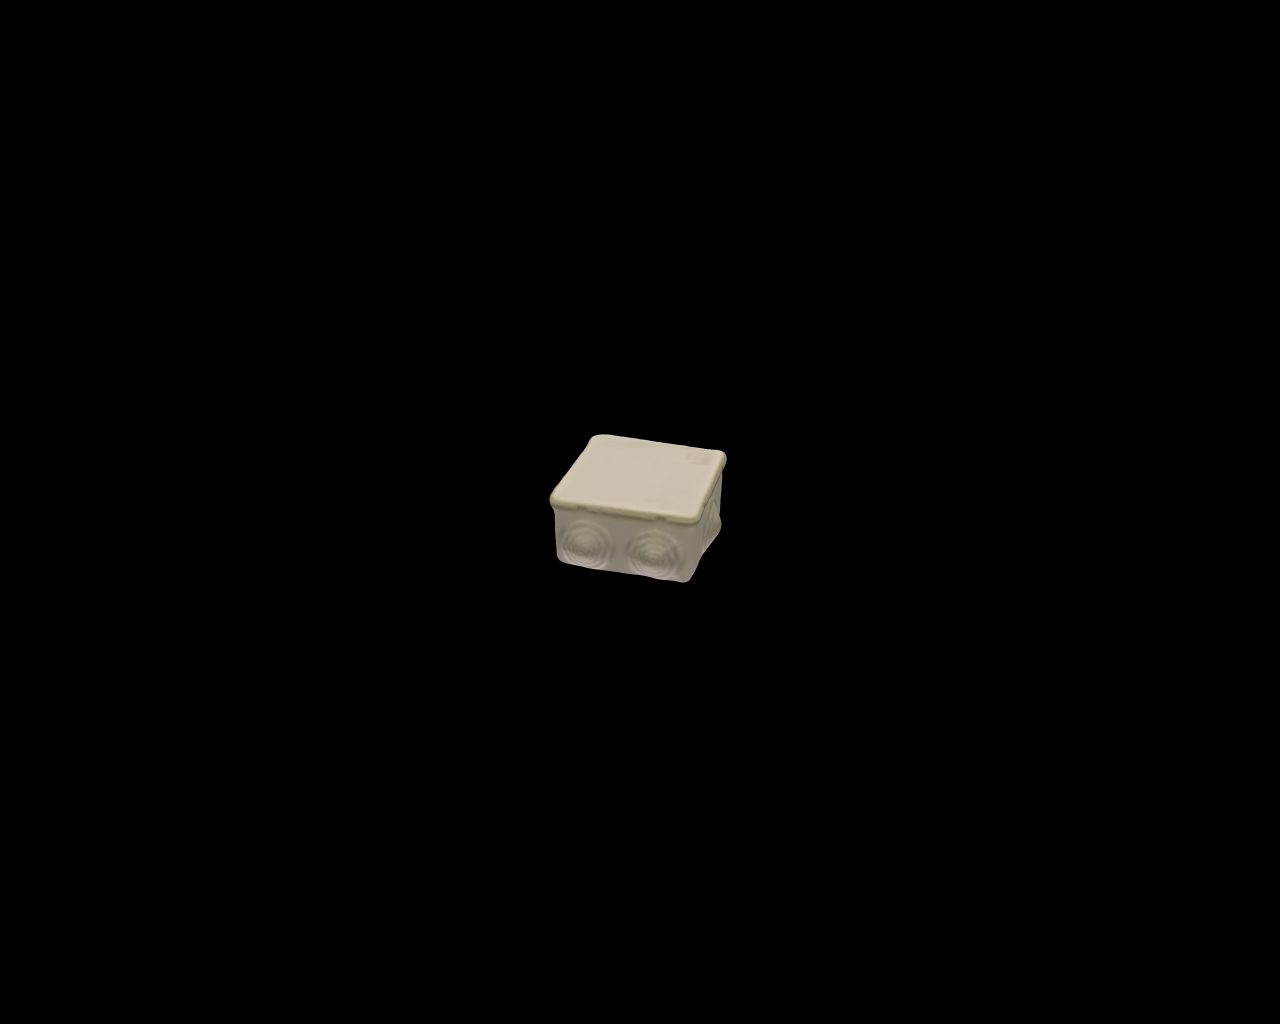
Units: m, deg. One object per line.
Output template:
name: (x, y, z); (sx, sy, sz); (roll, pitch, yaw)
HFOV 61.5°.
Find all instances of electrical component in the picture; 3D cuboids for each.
electrical component: (0.001, -0.003, 0.650); (0.100, 0.048, 0.100); (8, 32, 14)
